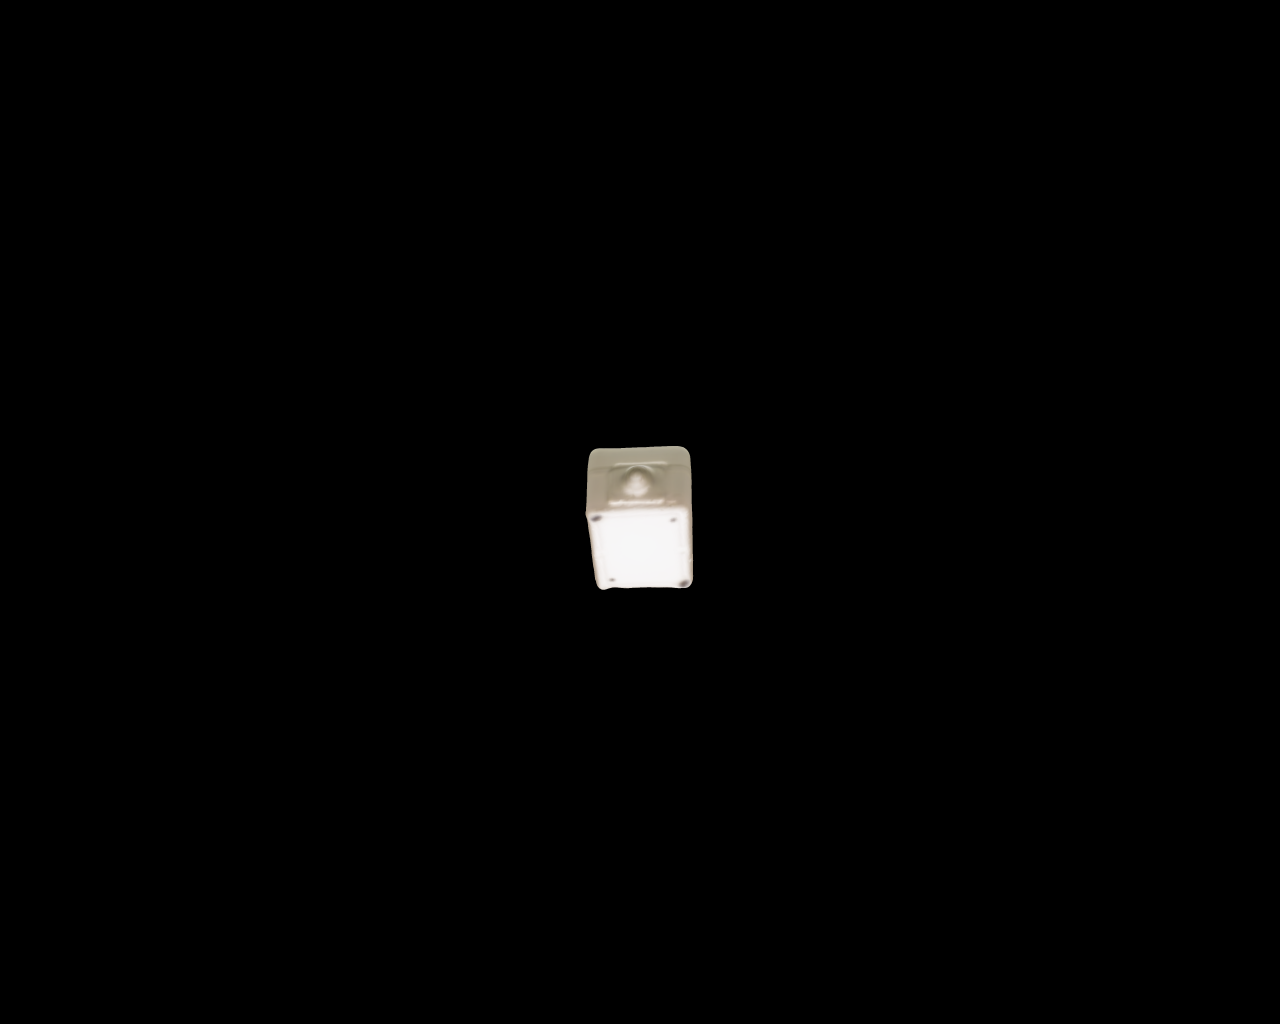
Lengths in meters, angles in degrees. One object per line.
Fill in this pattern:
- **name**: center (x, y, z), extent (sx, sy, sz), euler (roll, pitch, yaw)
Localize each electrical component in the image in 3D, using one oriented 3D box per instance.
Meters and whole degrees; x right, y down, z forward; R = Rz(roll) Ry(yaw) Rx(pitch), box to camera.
- **electrical component**: center (0.001, -0.003, 0.650), extent (0.062, 0.061, 0.096), euler (-2, -40, 2)
